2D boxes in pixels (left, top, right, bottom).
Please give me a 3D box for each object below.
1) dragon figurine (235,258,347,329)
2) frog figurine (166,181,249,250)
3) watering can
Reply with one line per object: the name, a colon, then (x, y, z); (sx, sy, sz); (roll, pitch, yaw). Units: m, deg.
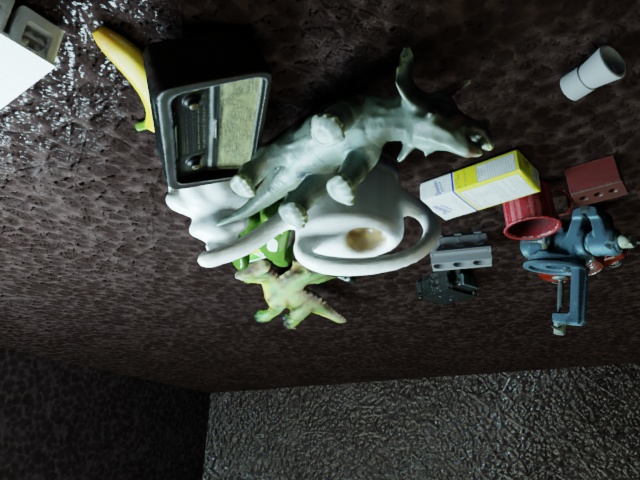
dragon figurine: (-0.034, 0.124, 1.257); (0.408, 0.125, 0.239); (16, 148, -32)
frog figurine: (-0.172, -0.058, 0.802); (0.137, 0.163, 0.120); (3, 153, -5)
watering can: (0.002, -0.039, 0.778); (0.347, 0.230, 0.101); (-1, 135, 7)
